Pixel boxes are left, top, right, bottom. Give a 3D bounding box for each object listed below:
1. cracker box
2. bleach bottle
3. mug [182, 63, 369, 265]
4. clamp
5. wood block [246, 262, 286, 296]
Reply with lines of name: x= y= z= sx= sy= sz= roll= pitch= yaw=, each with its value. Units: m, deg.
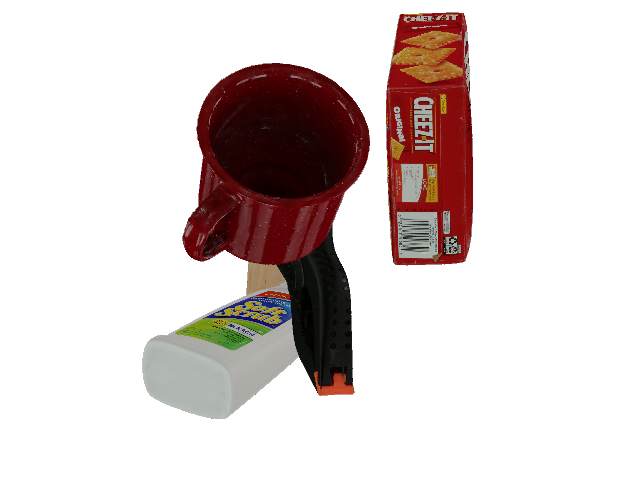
cracker box: x=0.102 y=-0.099 z=0.965 sx=0.072 sy=0.164 sz=0.213 roll=0 pitch=27 yaw=8
bleach bottle: x=-0.063 y=0.089 z=1.063 sx=0.103 sy=0.068 sz=0.250 roll=15 pitch=25 yaw=24
mug: x=-0.033 y=-0.031 z=0.596 sx=0.093 sy=0.117 sz=0.082 roll=37 pitch=-29 yaw=10
clamp: x=-0.005 y=0.019 z=0.827 sx=0.036 sy=0.210 sz=0.165 roll=-1 pitch=-42 yaw=-16
wood block: x=-0.052 y=0.044 z=1.499 sx=0.090 sy=0.206 sz=0.090 roll=7 pitch=22 yaw=6
